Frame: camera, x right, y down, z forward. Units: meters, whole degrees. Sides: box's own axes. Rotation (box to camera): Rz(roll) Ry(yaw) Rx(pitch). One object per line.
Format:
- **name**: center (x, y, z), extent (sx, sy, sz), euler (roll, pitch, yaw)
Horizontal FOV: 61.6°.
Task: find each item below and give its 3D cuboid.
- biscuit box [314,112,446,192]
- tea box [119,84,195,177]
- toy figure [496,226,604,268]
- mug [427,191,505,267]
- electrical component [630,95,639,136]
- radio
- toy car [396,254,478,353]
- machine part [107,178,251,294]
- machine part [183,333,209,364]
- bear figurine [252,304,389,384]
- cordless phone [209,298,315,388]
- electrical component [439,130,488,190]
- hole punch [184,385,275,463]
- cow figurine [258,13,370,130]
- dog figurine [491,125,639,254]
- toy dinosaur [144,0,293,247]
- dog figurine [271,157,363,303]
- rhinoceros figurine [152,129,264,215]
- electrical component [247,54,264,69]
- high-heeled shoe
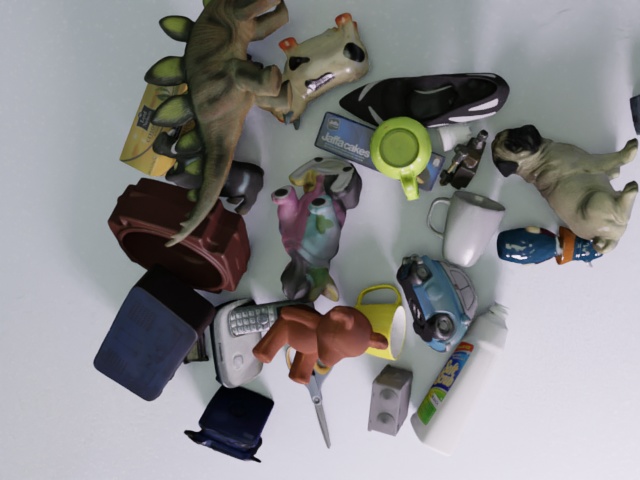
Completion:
- **biscuit box**: center (0.095, -0.141, 0.858), extent (0.203, 0.059, 0.062), euler (23, 102, 7)
- **tea box**: center (-0.256, -0.195, 0.897), extent (0.068, 0.098, 0.169), euler (28, 104, 6)
- **toy figure**: center (0.357, 0.008, 0.833), extent (0.155, 0.064, 0.058), euler (1, 57, 6)
- **mug**: center (0.221, -0.017, 0.844), extent (0.110, 0.081, 0.107), euler (14, 110, 2)
- **electrical component**: center (0.524, -0.194, 0.773), extent (0.134, 0.058, 0.114), euler (-15, 93, 12)
- **radio**: center (-0.277, 0.161, 0.893), extent (0.131, 0.073, 0.229), euler (35, 123, -3)
- **toy car**: center (0.194, 0.092, 0.862), extent (0.103, 0.109, 0.161), euler (-18, 83, -11)
- **machine part**: center (-0.221, 0.002, 0.864), extent (0.202, 0.200, 0.087), euler (17, 62, 8)
- **machine part**: center (-0.275, 0.193, 0.988), extent (0.139, 0.039, 0.084), euler (-6, 105, 9)
- **bear figurine**: center (0.001, 0.161, 0.831), extent (0.120, 0.196, 0.132), euler (38, 72, -26)
- **cordless phone**: center (-0.096, 0.169, 0.937), extent (0.184, 0.089, 0.146), euler (-7, 97, -7)
- **electrical component**: center (0.219, -0.118, 0.824), extent (0.045, 0.102, 0.078), euler (21, 75, 5)
- **hole punch**: center (-0.149, 0.319, 0.947), extent (0.142, 0.116, 0.092), euler (21, 93, 7)
- **cow figurine**: center (-0.016, -0.258, 0.853), extent (0.195, 0.085, 0.127), euler (-21, 88, 12)
- **dog figurine**: center (0.343, -0.076, 0.787), extent (0.191, 0.121, 0.172), euler (7, 65, 13)
- **toy dinosaur**: center (-0.142, -0.221, 0.771), extent (0.199, 0.105, 0.471), euler (-4, 71, 13)
- **dog figurine**: center (-0.002, -0.003, 0.878), extent (0.109, 0.191, 0.218), euler (16, 131, 25)
- **rhinoceros figurine**: center (-0.177, -0.111, 0.863), extent (0.190, 0.073, 0.112), euler (19, 105, -31)
- **electrical component**: center (-0.143, -0.284, 0.901), extent (0.094, 0.021, 0.063), euler (16, 101, 7)
- **high-heeled shoe**: center (0.146, -0.208, 0.796), extent (0.249, 0.145, 0.086), euler (-1, 97, 9)
